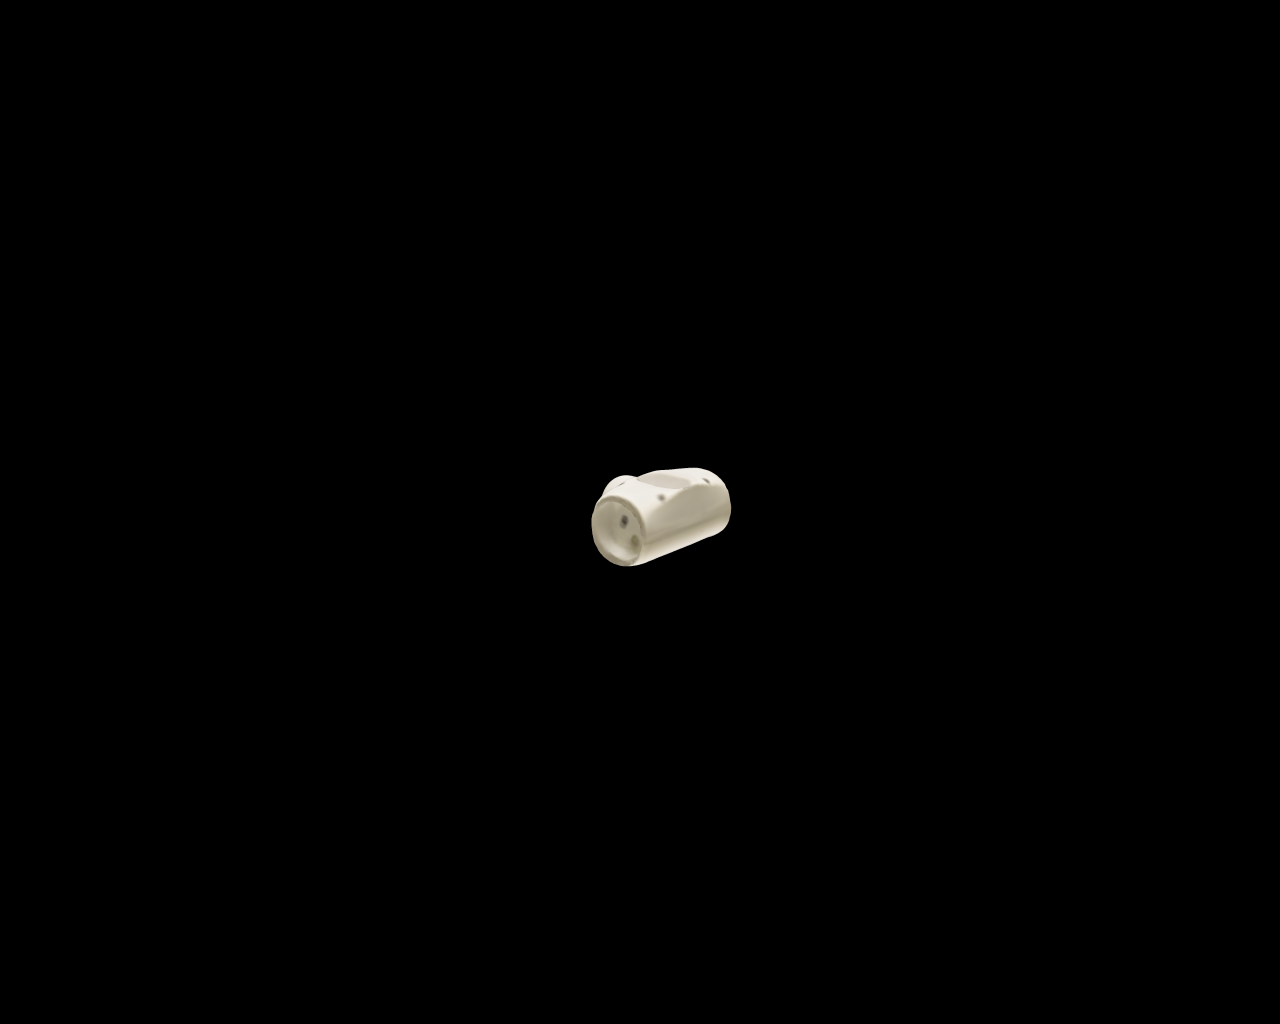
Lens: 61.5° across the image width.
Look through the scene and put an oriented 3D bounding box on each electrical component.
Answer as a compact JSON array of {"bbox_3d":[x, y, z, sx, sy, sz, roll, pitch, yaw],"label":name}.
[{"bbox_3d":[0.001,-0.003,0.650,0.079,0.043,0.077,18,26,41],"label":"electrical component"}]
